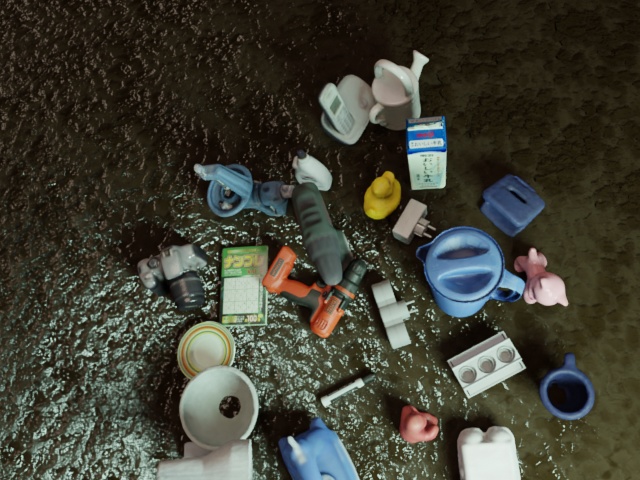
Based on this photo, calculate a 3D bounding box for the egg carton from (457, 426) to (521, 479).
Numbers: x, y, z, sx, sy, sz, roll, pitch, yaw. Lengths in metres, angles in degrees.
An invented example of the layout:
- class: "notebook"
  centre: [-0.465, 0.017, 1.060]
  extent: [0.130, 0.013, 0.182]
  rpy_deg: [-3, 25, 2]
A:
- class: "egg carton"
  centre: [0.308, 0.420, 1.046]
  extent: [0.107, 0.069, 0.150]
  rpy_deg: [-8, 72, 10]

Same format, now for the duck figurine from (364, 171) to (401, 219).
- class: "duck figurine"
  centre: [0.131, -0.100, 1.228]
  extent: [0.077, 0.086, 0.105]
  rpy_deg: [29, 81, 18]

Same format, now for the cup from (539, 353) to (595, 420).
- class: "cup"
  centre: [0.444, 0.268, 1.049]
  extent: [0.091, 0.095, 0.118]
  rpy_deg: [7, 75, 14]

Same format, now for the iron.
- class: "iron"
  centre: [0.013, 0.465, 1.056]
  extent: [0.118, 0.142, 0.258]
  rpy_deg: [-33, 70, 1]

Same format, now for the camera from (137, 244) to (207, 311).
- class: "camera"
  centre: [-0.318, 0.088, 1.258]
  extent: [0.143, 0.101, 0.136]
  rpy_deg: [-22, 70, 5]

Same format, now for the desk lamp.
- class: "desk lamp"
  centre: [-0.198, 0.436, 1.070]
  extent: [0.203, 0.214, 0.118]
  rpy_deg: [-6, 73, 10]

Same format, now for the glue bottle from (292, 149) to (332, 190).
- class: "glue bottle"
  centre: [-0.026, -0.156, 1.231]
  extent: [0.078, 0.173, 0.037]
  rpy_deg: [9, 76, 15]

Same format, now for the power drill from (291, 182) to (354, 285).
- class: "power drill"
  centre: [0.011, 0.004, 1.157]
  extent: [0.075, 0.209, 0.229]
  rpy_deg: [-23, 70, 5]

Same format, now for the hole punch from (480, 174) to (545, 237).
- class: "hole punch"
  centre: [0.391, -0.079, 1.165]
  extent: [0.101, 0.091, 0.108]
  rpy_deg: [-43, 70, -3]

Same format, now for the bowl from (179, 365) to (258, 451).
- class: "bowl"
  centre: [-0.196, 0.343, 1.171]
  extent: [0.167, 0.075, 0.167]
  rpy_deg: [-3, 73, 11]

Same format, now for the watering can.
- class: "watering can"
  centre: [0.165, -0.331, 1.232]
  extent: [0.100, 0.194, 0.173]
  rpy_deg: [16, 78, 16]

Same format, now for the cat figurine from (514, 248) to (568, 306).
- class: "cat figurine"
  centre: [0.424, 0.075, 1.098]
  extent: [0.067, 0.118, 0.128]
  rpy_deg: [-16, 71, 7]

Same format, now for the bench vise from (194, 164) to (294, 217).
- class: "bench vise"
  centre: [-0.165, -0.124, 1.226]
  extent: [0.207, 0.220, 0.121]
  rpy_deg: [-16, 71, 7]

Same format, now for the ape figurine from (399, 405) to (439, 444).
- class: "ape figurine"
  centre: [0.182, 0.348, 1.081]
  extent: [0.076, 0.092, 0.077]
  rpy_deg: [-34, 70, 1]

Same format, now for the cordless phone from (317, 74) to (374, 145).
- class: "cordless phone"
  centre: [0.054, -0.308, 1.253]
  extent: [0.094, 0.185, 0.148]
  rpy_deg: [23, 80, 17]
